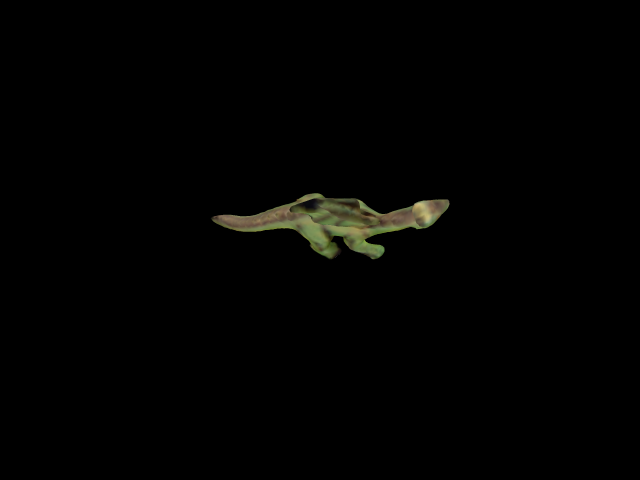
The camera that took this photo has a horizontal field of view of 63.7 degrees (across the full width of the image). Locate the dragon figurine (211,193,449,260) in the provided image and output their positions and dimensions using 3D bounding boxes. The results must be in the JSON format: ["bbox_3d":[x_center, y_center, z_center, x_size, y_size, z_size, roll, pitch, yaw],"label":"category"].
[{"bbox_3d":[0.003,-0.043,0.850,0.410,0.123,0.240,0,-11,0],"label":"dragon figurine"}]
